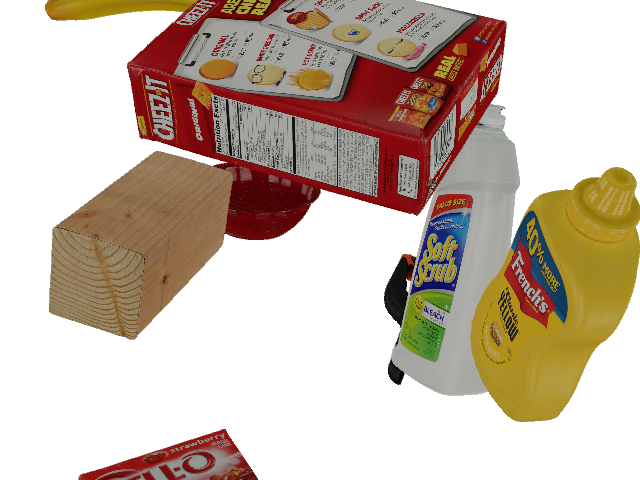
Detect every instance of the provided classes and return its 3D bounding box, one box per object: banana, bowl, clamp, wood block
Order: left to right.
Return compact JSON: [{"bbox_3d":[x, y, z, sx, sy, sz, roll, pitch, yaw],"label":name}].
[{"bbox_3d":[-0.167,-0.002,1.023,0.090,0.091,0.205,17,28,11],"label":"wood block"},{"bbox_3d":[-0.135,-0.204,0.904,0.198,0.069,0.037,10,-42,16],"label":"banana"},{"bbox_3d":[-0.083,-0.044,1.315,0.162,0.055,0.162,4,25,-2],"label":"bowl"},{"bbox_3d":[0.125,0.083,1.145,0.120,0.171,0.039,4,-44,-9],"label":"clamp"}]

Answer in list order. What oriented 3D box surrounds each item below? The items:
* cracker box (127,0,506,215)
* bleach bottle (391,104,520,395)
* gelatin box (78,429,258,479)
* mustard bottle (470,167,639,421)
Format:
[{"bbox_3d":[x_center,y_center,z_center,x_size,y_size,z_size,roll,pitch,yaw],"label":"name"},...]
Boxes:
[{"bbox_3d":[0.002,-0.111,0.743,0.214,0.072,0.164,16,44,19],"label":"cracker box"},{"bbox_3d":[0.125,0.004,0.943,0.068,0.251,0.103,0,14,-27],"label":"bleach bottle"},{"bbox_3d":[-0.079,0.143,0.577,0.089,0.030,0.073,-14,27,-21],"label":"gelatin box"},{"bbox_3d":[0.149,0.026,0.662,0.058,0.096,0.192,0,-39,-14],"label":"mustard bottle"}]
